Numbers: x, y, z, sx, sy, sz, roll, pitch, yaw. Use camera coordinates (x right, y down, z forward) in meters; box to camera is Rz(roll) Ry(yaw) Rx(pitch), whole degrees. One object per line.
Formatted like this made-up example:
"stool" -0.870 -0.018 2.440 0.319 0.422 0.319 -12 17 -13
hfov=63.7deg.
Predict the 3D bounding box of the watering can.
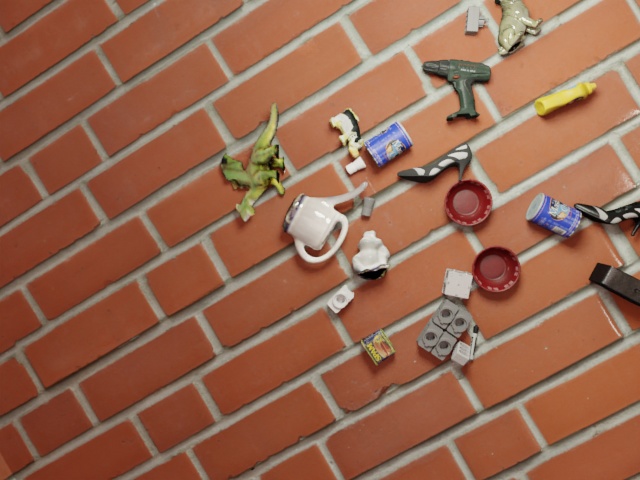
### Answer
"watering can" 0.005 -0.091 1.803 0.225 0.104 0.346 29 96 4

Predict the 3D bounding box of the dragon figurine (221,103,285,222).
"dragon figurine" -0.246 -0.271 1.830 0.242 0.122 0.410 -2 91 14

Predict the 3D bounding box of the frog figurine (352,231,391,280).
"frog figurine" 0.174 0.055 1.810 0.136 0.120 0.163 -24 55 15
